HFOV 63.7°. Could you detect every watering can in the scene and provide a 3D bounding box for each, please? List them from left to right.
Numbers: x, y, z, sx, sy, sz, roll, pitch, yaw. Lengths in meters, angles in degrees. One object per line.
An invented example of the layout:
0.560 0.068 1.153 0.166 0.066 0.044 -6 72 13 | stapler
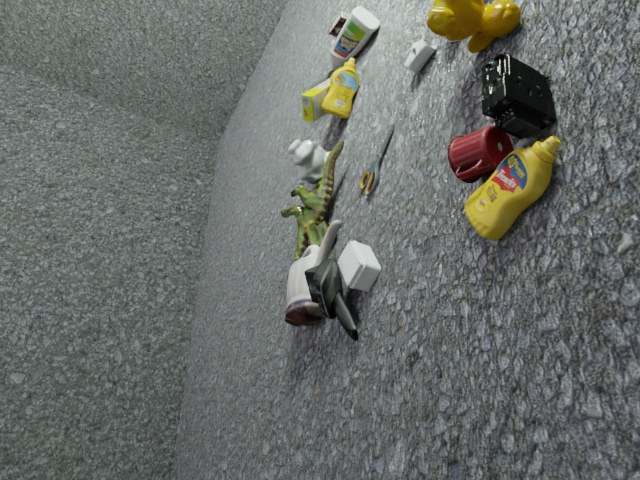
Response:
-0.023 0.105 1.417 0.340 0.104 0.229 127 152 -52 | watering can

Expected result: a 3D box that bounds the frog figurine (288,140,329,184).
-0.038 -0.258 1.675 0.137 0.159 0.123 -71 21 4 | frog figurine

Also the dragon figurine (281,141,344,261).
0.005 -0.079 1.564 0.402 0.122 0.248 -57 43 35 | dragon figurine
